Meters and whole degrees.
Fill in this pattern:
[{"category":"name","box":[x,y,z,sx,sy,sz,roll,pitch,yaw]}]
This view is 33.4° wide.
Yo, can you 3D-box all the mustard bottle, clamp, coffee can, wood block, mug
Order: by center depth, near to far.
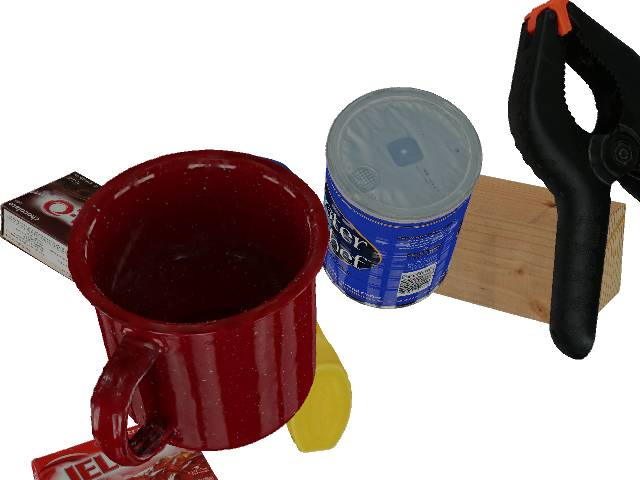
[{"category":"mug","box":[-0.047,0.034,0.398,0.093,0.081,0.117,15,47,16]},{"category":"clamp","box":[0.133,-0.030,0.520,0.120,0.171,0.039,-33,4,-23]},{"category":"coffee can","box":[0.052,-0.026,0.756,0.103,0.103,0.140,0,-28,-2]},{"category":"wood block","box":[0.157,0.000,0.962,0.206,0.090,0.090,15,30,34]},{"category":"mustard bottle","box":[-0.026,0.107,1.010,0.058,0.096,0.192,-5,28,-16]}]

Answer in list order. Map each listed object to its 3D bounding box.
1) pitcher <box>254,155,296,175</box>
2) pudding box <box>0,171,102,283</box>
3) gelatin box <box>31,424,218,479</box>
[{"category":"pitcher","box":[-0.114,0.026,1.270,0.149,0.243,0.144,20,27,32]},{"category":"pudding box","box":[-0.199,-0.008,0.900,0.114,0.039,0.089,26,32,21]},{"category":"gelatin box","box":[-0.107,0.136,0.587,0.089,0.030,0.073,-15,28,-20]}]
